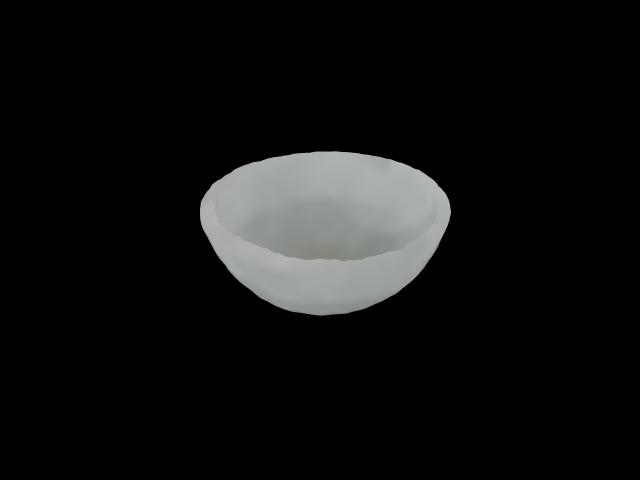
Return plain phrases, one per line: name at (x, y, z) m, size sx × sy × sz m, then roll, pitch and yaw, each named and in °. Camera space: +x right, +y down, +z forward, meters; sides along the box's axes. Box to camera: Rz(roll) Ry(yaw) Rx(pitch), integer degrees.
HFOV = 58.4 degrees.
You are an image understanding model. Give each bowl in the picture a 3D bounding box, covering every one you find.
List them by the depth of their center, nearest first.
bowl at (0.004, 0.001, 0.400) m, size 0.167 × 0.075 × 0.167 m, roll 0°, pitch 31°, yaw 0°
